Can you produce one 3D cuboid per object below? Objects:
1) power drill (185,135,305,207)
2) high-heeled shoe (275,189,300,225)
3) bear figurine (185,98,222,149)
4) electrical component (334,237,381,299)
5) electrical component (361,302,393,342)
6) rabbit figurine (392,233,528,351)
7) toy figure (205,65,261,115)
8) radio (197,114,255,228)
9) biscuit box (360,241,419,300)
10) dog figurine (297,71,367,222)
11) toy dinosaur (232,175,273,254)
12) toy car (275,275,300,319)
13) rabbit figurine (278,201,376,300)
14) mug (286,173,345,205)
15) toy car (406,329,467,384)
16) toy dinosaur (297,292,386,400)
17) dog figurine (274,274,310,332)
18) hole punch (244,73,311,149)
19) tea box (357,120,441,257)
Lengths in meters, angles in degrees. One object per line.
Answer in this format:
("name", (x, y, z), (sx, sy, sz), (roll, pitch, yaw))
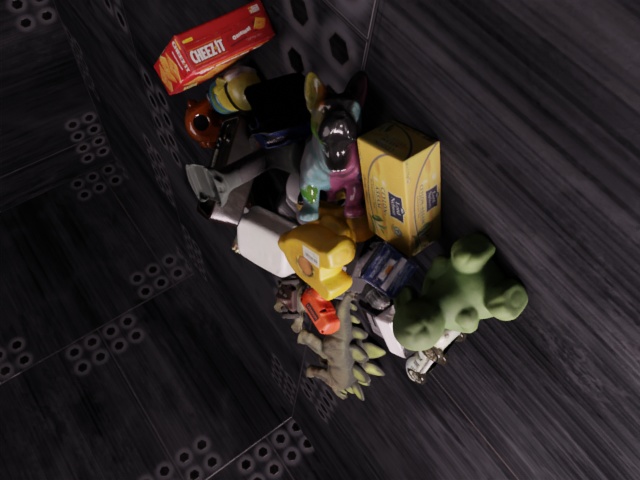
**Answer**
("power drill", (-0.132, -0.138, 0.974), (0.232, 0.207, 0.085), (21, 128, 50))
("high-heeled shoe", (-0.002, -0.004, 1.163), (0.249, 0.086, 0.145), (37, 124, 6))
("bear figurine", (-0.264, -0.284, 1.300), (0.196, 0.132, 0.120), (-129, 17, -78))
("electrical component", (0.036, 0.038, 0.990), (0.115, 0.134, 0.058), (29, -170, 38))
("electrical component", (0.124, 0.145, 1.068), (0.075, 0.048, 0.119), (29, 146, 51))
("rabbit figurine", (0.159, 0.083, 0.731), (0.121, 0.170, 0.159), (59, 158, 1))
("toy figure", (-0.172, -0.297, 1.088), (0.089, 0.082, 0.180), (50, 157, -19))
("radio", (-0.193, -0.151, 1.161), (0.131, 0.073, 0.229), (23, 96, 61))
("biscuit box", (0.104, 0.043, 0.830), (0.059, 0.063, 0.202), (35, -177, 4))
("dog figurine", (0.021, -0.147, 0.817), (0.192, 0.109, 0.219), (-91, 3, -64))
("toy dinosaur", (-0.169, -0.099, 1.313), (0.192, 0.131, 0.404), (-19, 97, 57))
("toy car", (-0.073, 0.124, 1.199), (0.202, 0.053, 0.089), (-173, 85, -86))
("rabbit figurine", (0.026, -0.005, 0.897), (0.163, 0.173, 0.121), (31, 145, 40))
("mug", (0.003, -0.079, 0.994), (0.107, 0.081, 0.109), (32, 153, 36))
("toy car", (0.195, 0.189, 0.928), (0.056, 0.073, 0.201), (46, 155, 22))
("toy dinosaur", (0.055, 0.255, 1.263), (0.199, 0.105, 0.470), (22, 141, 28))
("dog figurine", (-0.035, 0.113, 1.339), (0.172, 0.121, 0.190), (45, 141, 24))
("hole punch", (-0.059, -0.201, 0.902), (0.092, 0.142, 0.116), (97, 151, -56))
("tea box", (0.115, -0.071, 0.763), (0.098, 0.068, 0.169), (38, 150, 44))
